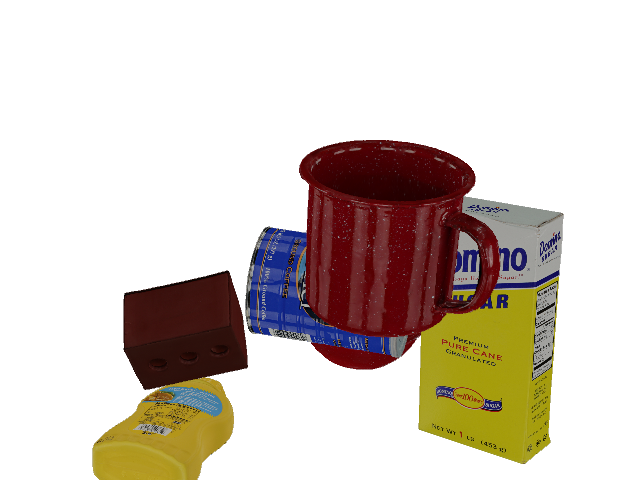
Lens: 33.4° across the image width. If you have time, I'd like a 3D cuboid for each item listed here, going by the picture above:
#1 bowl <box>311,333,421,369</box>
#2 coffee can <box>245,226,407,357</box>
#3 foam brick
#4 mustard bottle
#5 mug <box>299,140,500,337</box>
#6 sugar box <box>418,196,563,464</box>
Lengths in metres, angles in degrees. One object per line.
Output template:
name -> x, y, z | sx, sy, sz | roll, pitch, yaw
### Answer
bowl -> 0.046, 0.107, 1.272 | 0.162, 0.055, 0.162 | 4, 24, -2
coffee can -> 0.012, 0.047, 0.987 | 0.140, 0.103, 0.102 | 8, 2, 12
foam brick -> -0.094, 0.064, 0.752 | 0.078, 0.051, 0.053 | -13, -44, 2
mustard bottle -> -0.138, 0.181, 1.042 | 0.096, 0.058, 0.191 | 6, 18, 15
mug -> 0.043, 0.002, 0.571 | 0.117, 0.081, 0.093 | 19, 30, 31
sugar box -> 0.119, 0.061, 0.761 | 0.093, 0.176, 0.048 | 12, 23, 37
